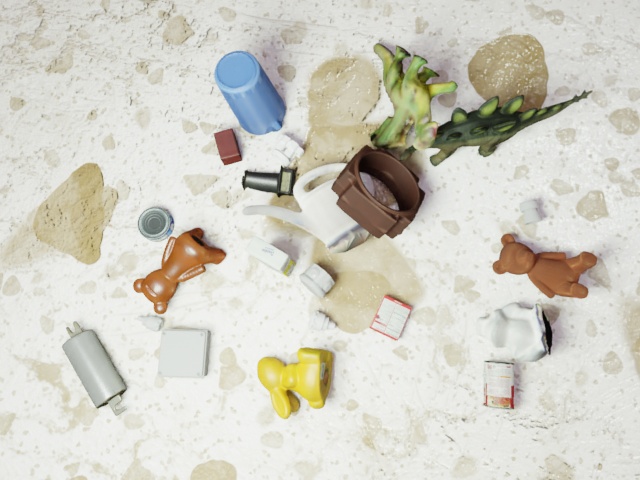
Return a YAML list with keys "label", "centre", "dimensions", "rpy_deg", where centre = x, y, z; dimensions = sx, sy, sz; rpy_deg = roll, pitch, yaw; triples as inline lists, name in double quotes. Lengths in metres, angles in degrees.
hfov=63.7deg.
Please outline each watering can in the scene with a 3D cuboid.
- label: "watering can"
  centre: [0.004, -0.063, 1.252]
  dimensions: [0.351, 0.102, 0.226]
  rpy_deg: [-27, 76, -25]

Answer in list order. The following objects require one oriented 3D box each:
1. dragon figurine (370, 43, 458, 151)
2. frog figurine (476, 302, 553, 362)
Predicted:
- label: "dragon figurine"
  centre: [0.191, -0.347, 1.300]
  dimensions: [0.121, 0.418, 0.240]
  rpy_deg: [21, 108, -34]
- label: "frog figurine"
  centre: [0.457, 0.219, 1.215]
  dimensions: [0.158, 0.123, 0.138]
  rpy_deg: [-15, 85, 34]
